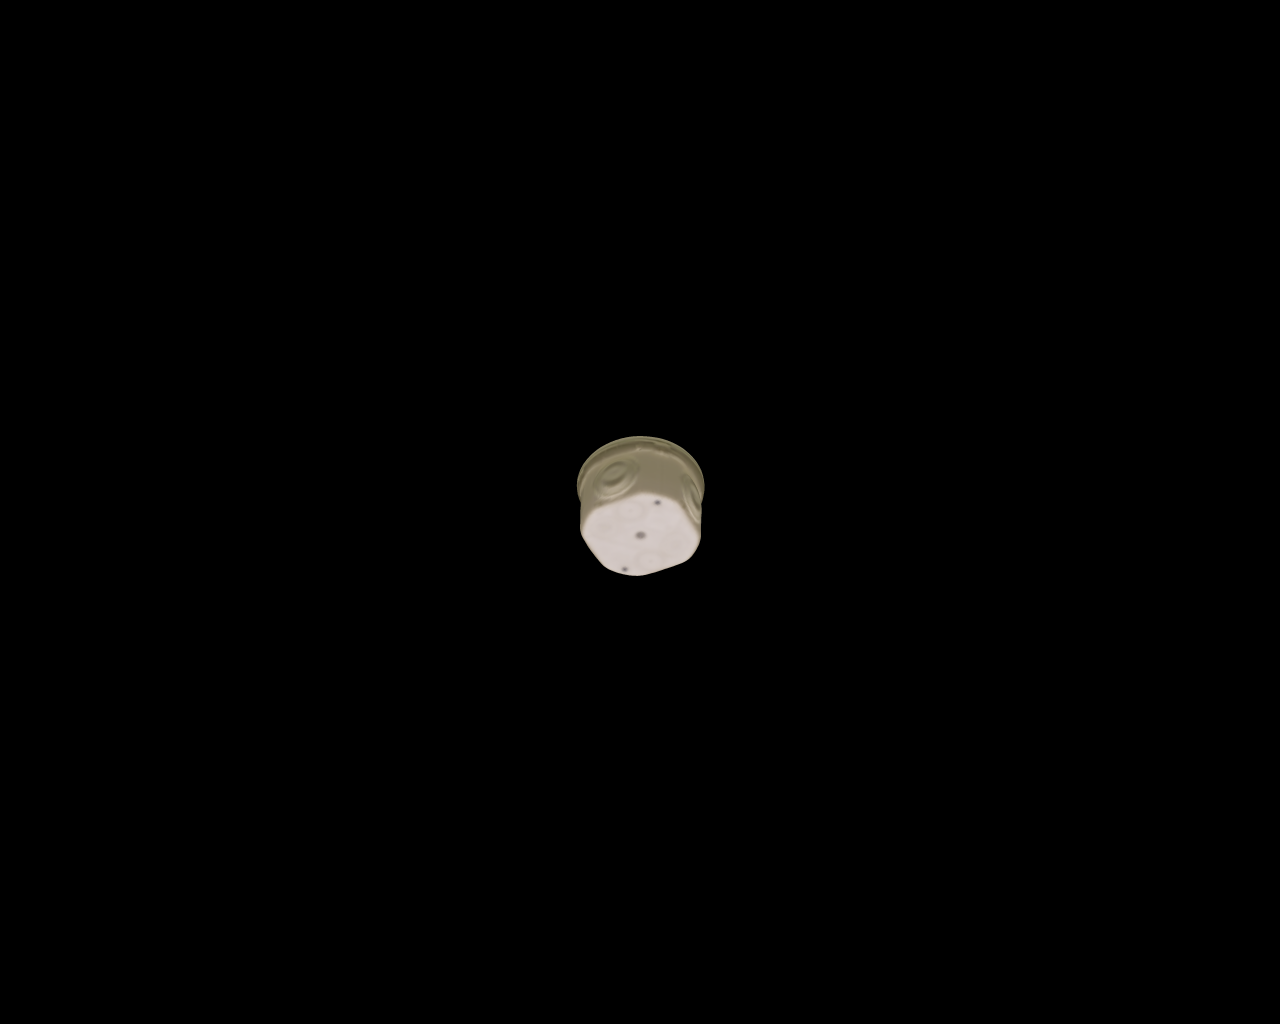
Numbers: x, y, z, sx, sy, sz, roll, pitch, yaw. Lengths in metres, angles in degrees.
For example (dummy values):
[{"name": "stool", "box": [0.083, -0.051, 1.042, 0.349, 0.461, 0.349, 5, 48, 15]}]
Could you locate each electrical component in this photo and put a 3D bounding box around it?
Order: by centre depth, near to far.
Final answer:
[{"name": "electrical component", "box": [0.001, -0.003, 0.650, 0.080, 0.080, 0.051, 0, 43, 0]}]
